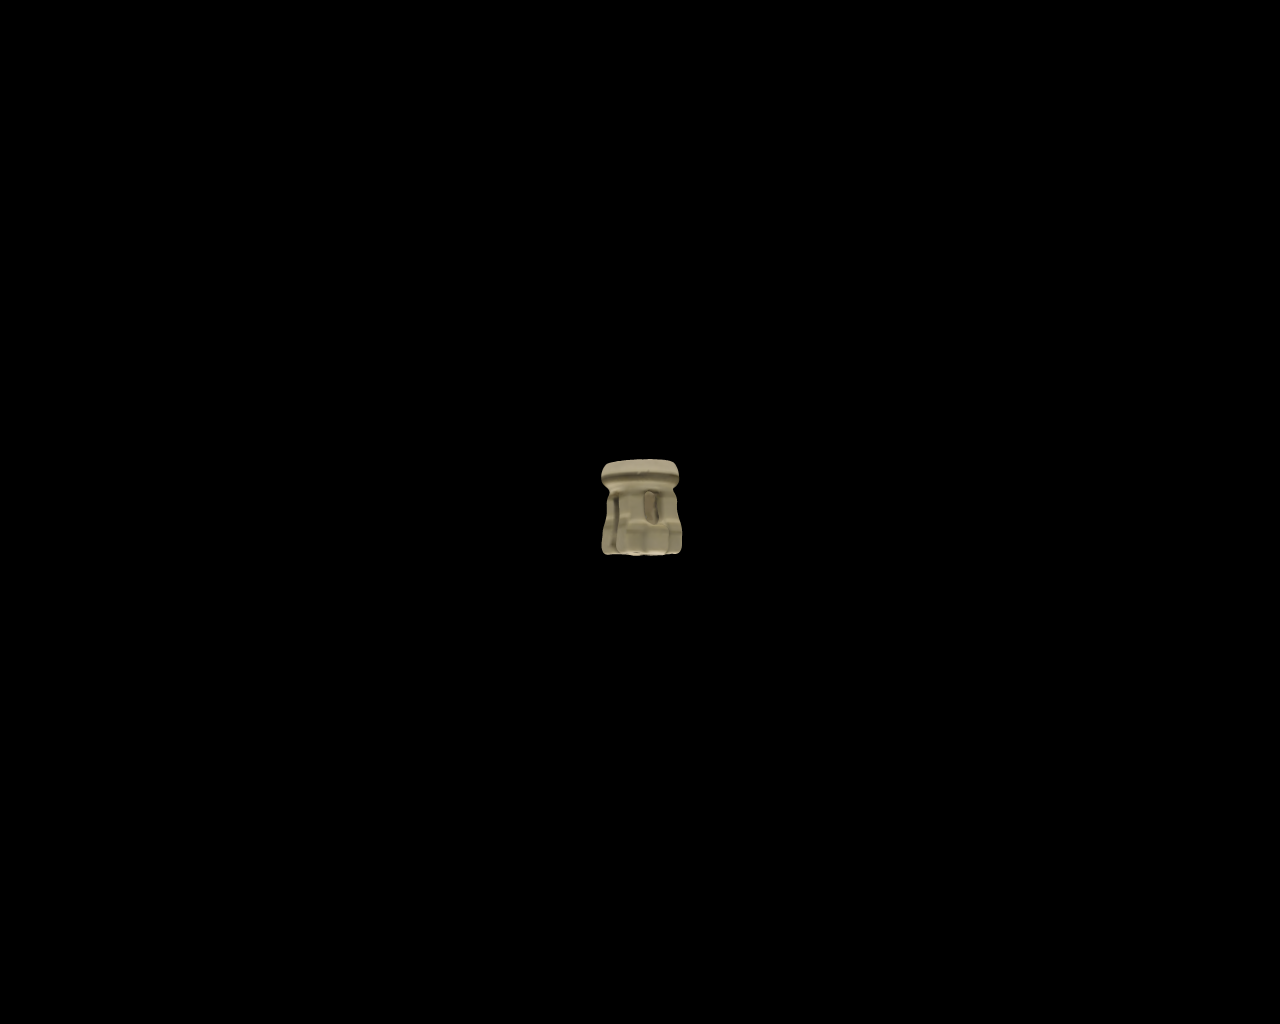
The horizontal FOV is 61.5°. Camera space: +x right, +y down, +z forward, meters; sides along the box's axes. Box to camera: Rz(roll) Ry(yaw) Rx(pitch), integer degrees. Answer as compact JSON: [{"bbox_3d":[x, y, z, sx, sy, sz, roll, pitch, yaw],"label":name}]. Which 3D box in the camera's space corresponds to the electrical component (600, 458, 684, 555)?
[{"bbox_3d":[0.001,-0.003,0.650,0.048,0.055,0.066,2,-5,-24],"label":"electrical component"}]
